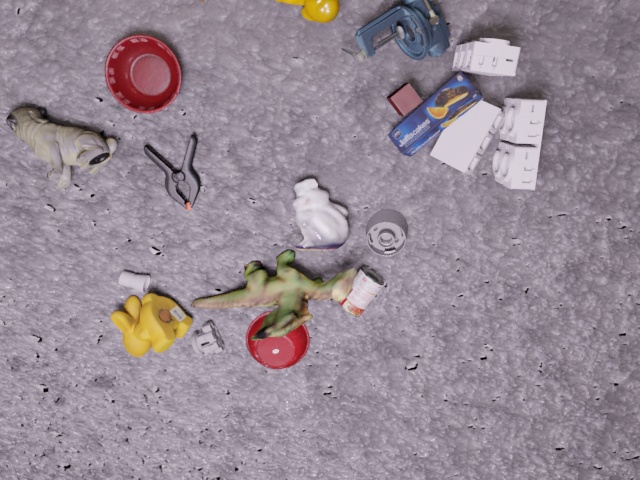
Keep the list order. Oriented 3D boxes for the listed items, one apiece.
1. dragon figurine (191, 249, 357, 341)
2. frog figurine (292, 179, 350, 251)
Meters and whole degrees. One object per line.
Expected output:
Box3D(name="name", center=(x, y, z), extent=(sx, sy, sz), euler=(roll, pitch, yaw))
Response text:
Box3D(name="dragon figurine", center=(-0.111, 0.137, 1.143), extent=(0.410, 0.246, 0.120), euler=(-21, 110, 3))
Box3D(name="frog figurine", center=(0.004, -0.058, 1.156), extent=(0.138, 0.123, 0.158), euler=(-6, 98, -32))
